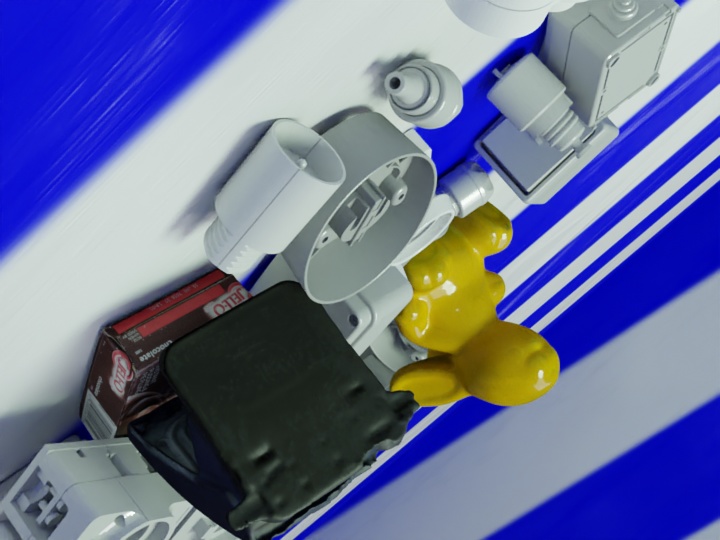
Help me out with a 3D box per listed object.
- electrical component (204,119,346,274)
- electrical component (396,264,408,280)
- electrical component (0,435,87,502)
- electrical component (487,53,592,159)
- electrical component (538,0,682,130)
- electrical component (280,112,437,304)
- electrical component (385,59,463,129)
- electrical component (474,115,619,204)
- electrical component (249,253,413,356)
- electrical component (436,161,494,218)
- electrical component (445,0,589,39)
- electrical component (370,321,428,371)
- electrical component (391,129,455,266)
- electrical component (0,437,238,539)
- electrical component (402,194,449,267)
[{"bbox_3d":[-0.048,-0.031,0.532,0.081,0.043,0.043,-47,165,29],"label":"electrical component"},{"bbox_3d":[0.000,0.000,0.744,0.048,0.055,0.066,-25,160,-49],"label":"electrical component"},{"bbox_3d":[-0.215,0.174,0.726,0.109,0.056,0.108,-35,166,-20],"label":"electrical component"},{"bbox_3d":[0.117,-0.103,0.688,0.040,0.078,0.040,-44,180,0],"label":"electrical component"},{"bbox_3d":[0.153,-0.148,0.678,0.062,0.061,0.096,-37,159,-11],"label":"electrical component"},{"bbox_3d":[-0.005,-0.036,0.588,0.099,0.064,0.099,-37,167,-10],"label":"electrical component"},{"bbox_3d":[0.030,-0.093,0.561,0.035,0.035,0.061,-44,164,19],"label":"electrical component"},{"bbox_3d":[0.140,-0.100,0.781,0.096,0.061,0.061,-44,166,19],"label":"electrical component"},{"bbox_3d":[-0.031,0.028,0.704,0.057,0.078,0.113,-29,163,-50],"label":"electrical component"},{"bbox_3d":[0.068,-0.053,0.804,0.061,0.035,0.035,-35,167,-10],"label":"electrical component"},{"bbox_3d":[0.095,-0.149,0.513,0.138,0.052,0.073,-33,166,-26],"label":"electrical component"},{"bbox_3d":[0.063,0.057,1.031,0.064,0.099,0.099,-36,168,-43],"label":"electrical component"},{"bbox_3d":[0.021,-0.040,0.663,0.078,0.057,0.058,-38,167,-8],"label":"electrical component"},{"bbox_3d":[-0.138,0.159,0.657,0.105,0.060,0.186,-51,156,15],"label":"electrical component"},{"bbox_3d":[0.030,-0.026,0.777,0.044,0.044,0.065,-29,168,-38],"label":"electrical component"}]
